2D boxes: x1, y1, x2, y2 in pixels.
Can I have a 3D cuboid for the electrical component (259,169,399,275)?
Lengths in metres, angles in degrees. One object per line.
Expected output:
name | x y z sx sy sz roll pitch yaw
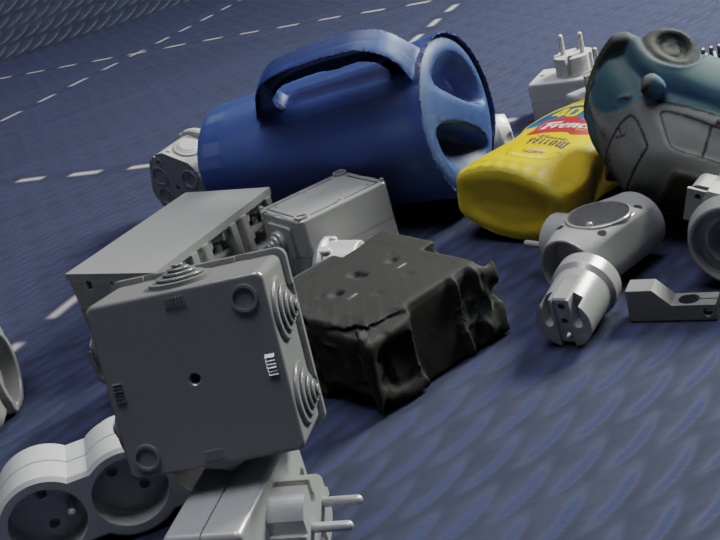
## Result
electrical component | -0.027 -0.028 0.813 0.096 0.061 0.062 -28 25 -27

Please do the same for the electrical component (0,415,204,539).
electrical component | -0.127 0.102 0.583 0.138 0.052 0.073 -20 22 -10

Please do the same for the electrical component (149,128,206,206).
electrical component | -0.157 -0.090 1.022 0.080 0.080 0.051 3 34 38

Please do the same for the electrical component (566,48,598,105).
electrical component | 0.215 -0.155 0.933 0.047 0.076 0.066 -23 24 -18

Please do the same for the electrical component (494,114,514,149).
electrical component | 0.103 -0.110 0.944 0.062 0.043 0.043 -16 22 3

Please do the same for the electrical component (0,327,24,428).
electrical component | -0.270 0.076 0.737 0.059 0.053 0.095 -17 22 -3

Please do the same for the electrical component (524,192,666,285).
electrical component | 0.144 -0.018 0.700 0.077 0.044 0.079 -32 27 -35

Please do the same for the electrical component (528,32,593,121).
electrical component | 0.204 -0.187 1.015 0.083 0.075 0.047 -1 27 30

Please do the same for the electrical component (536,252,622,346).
electrical component | 0.128 0.018 0.634 0.040 0.040 0.046 1 34 35

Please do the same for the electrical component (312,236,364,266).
electrical component | 0.000 0.000 0.754 0.062 0.048 0.048 0 26 18

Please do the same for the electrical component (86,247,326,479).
electrical component | -0.070 0.044 0.497 0.100 0.099 0.048 -12 10 9

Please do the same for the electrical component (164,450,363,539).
electrical component | -0.036 0.115 0.501 0.076 0.047 0.083 -8 23 18

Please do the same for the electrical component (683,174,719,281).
electrical component | 0.231 -0.027 0.644 0.078 0.058 0.057 18 38 28

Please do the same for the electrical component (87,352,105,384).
electrical component | -0.129 0.050 0.703 0.078 0.058 0.057 0 30 34

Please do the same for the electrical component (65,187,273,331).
electrical component | -0.135 -0.004 0.826 0.089 0.061 0.150 -1 26 32
